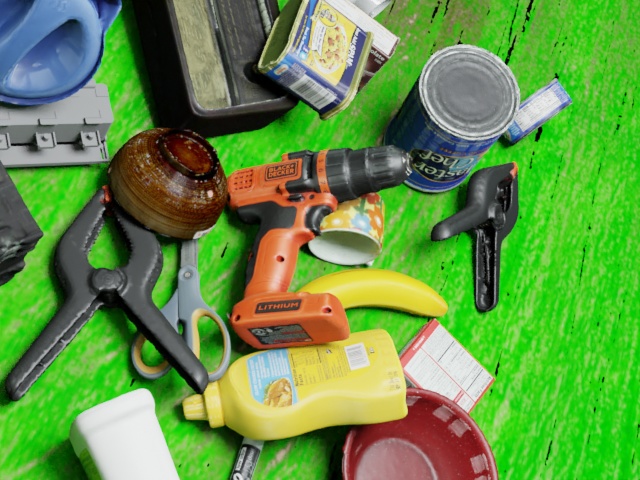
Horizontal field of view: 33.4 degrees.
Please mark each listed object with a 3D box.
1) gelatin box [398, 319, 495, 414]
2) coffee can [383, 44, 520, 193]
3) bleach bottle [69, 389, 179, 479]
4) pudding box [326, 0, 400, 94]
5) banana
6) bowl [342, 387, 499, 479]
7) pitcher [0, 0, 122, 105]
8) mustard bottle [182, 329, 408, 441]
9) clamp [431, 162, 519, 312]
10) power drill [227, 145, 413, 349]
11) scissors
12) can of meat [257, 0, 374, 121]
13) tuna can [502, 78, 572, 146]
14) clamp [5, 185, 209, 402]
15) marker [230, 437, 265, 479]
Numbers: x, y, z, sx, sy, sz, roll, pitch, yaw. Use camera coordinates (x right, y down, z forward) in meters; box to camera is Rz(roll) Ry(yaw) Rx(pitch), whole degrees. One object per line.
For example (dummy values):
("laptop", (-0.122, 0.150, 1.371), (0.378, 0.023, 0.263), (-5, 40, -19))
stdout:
("gelatin box", (0.118, 0.134, 1.047), (0.089, 0.030, 0.073), (46, 55, -1))
("coffee can", (0.131, -0.121, 1.088), (0.102, 0.140, 0.103), (4, 71, -10))
("bleach bottle", (-0.120, 0.249, 0.837), (0.068, 0.103, 0.251), (-21, 77, -22))
("pudding box", (0.014, -0.209, 1.113), (0.113, 0.090, 0.039), (33, 57, -10))
("banana", (0.036, 0.062, 1.039), (0.197, 0.037, 0.069), (-13, 97, -28))
("bowl", (0.082, 0.220, 0.976), (0.162, 0.055, 0.162), (10, 64, -22))
("pitcher", (-0.265, -0.238, 0.940), (0.149, 0.145, 0.243), (18, 38, -25))
("mustard bottle", (-0.025, 0.132, 0.938), (0.191, 0.058, 0.096), (-9, 34, -4))
("clamp", (0.177, -0.011, 1.126), (0.171, 0.039, 0.120), (-51, 128, -39))
("power drill", (-0.006, 0.001, 0.967), (0.057, 0.185, 0.187), (52, 36, -49))
("scissors", (-0.136, 0.046, 0.967), (0.096, 0.016, 0.202), (-19, 56, -5))
("can of meat", (-0.004, -0.180, 1.027), (0.083, 0.058, 0.102), (33, 57, -25))
("tuna can", (0.239, -0.142, 1.196), (0.086, 0.086, 0.034), (-34, 87, -33))
("clamp", (-0.173, 0.047, 0.925), (0.164, 0.036, 0.210), (6, 58, -6))
("marker", (-0.074, 0.222, 0.922), (0.020, 0.020, 0.121), (27, 59, -13))
